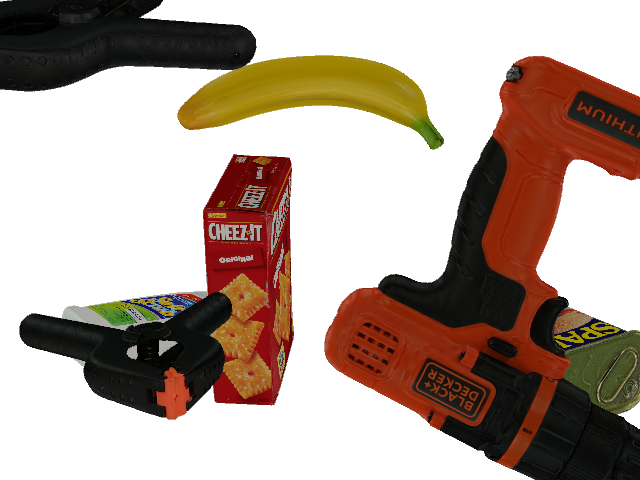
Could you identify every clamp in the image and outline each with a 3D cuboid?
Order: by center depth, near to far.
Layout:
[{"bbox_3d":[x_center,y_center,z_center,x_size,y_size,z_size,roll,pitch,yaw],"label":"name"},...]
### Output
[{"bbox_3d":[-0.135,-0.120,0.601,0.171,0.039,0.120,-9,30,-25],"label":"clamp"},{"bbox_3d":[-0.114,0.076,0.759,0.164,0.036,0.210,-9,14,-24],"label":"clamp"}]

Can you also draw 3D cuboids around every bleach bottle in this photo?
[{"bbox_3d":[-0.197,0.103,1.374,0.250,0.068,0.103,-13,28,-39],"label":"bleach bottle"}]

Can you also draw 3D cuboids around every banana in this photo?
[{"bbox_3d":[-0.006,-0.108,0.794,0.197,0.069,0.037,3,-39,-5],"label":"banana"}]

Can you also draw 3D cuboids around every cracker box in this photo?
[{"bbox_3d":[-0.069,0.037,1.106,0.072,0.214,0.164,2,24,5],"label":"cracker box"}]

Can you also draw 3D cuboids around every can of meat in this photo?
[{"bbox_3d":[0.152,0.081,0.712,0.101,0.057,0.084,-12,21,-30],"label":"can of meat"}]

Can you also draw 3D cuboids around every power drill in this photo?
[{"bbox_3d":[0.117,0.021,0.513,0.184,0.188,0.057,26,7,5],"label":"power drill"}]
